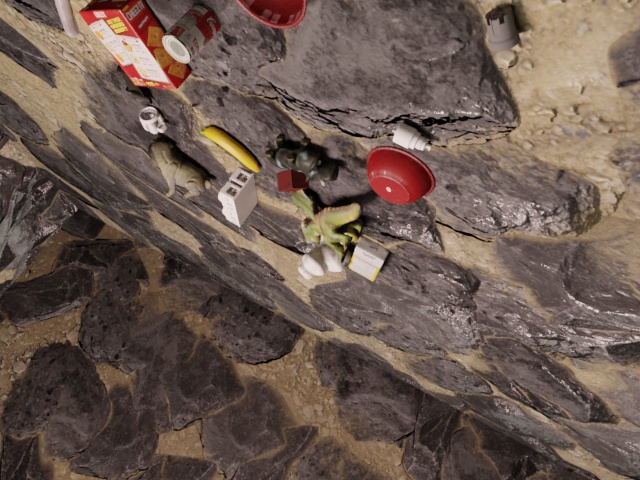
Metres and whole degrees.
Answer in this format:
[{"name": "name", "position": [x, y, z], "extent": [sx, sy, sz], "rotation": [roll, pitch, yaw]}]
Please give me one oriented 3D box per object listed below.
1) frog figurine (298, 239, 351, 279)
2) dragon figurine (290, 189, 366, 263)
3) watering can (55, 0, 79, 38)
[{"name": "frog figurine", "position": [0.015, 0.065, 1.582], "extent": [0.138, 0.162, 0.120], "rotation": [19, 155, 29]}, {"name": "dragon figurine", "position": [0.004, -0.071, 1.401], "extent": [0.244, 0.124, 0.402], "rotation": [36, 158, 13]}, {"name": "watering can", "position": [-0.530, -0.576, 0.976], "extent": [0.224, 0.105, 0.343], "rotation": [4, 125, 52]}]
